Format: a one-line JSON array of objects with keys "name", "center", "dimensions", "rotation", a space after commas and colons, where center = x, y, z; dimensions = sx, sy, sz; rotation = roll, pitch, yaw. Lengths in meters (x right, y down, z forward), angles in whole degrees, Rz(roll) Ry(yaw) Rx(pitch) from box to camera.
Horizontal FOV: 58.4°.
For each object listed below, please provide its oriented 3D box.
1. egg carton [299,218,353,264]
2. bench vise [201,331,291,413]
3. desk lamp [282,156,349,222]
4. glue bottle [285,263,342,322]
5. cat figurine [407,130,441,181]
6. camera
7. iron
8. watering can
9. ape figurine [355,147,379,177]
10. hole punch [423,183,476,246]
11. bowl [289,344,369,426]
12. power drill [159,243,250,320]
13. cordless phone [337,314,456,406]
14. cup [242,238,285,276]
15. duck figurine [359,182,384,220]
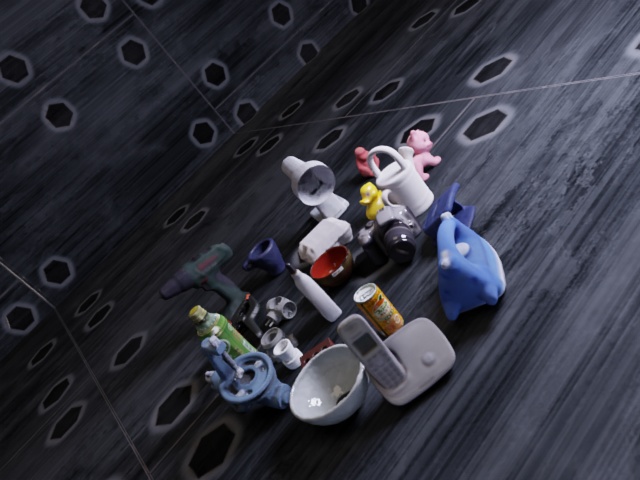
[{"name": "egg carton", "center": [0.014, 0.005, 1.523], "dimensions": [0.150, 0.069, 0.107], "rotation": [-46, 26, -12]}, {"name": "bench vise", "center": [-0.189, 0.281, 1.178], "dimensions": [0.207, 0.220, 0.121], "rotation": [-24, 30, 30]}, {"name": "desk lamp", "center": [-0.018, -0.144, 1.640], "dimensions": [0.118, 0.214, 0.202], "rotation": [-43, 26, -6]}, {"name": "glue bottle", "center": [-0.023, 0.111, 1.282], "dimensions": [0.037, 0.173, 0.078], "rotation": [-46, 26, -11]}, {"name": "cat figurine", "center": [0.258, -0.235, 1.523], "dimensions": [0.067, 0.118, 0.128], "rotation": [-2, 45, 52]}, {"name": "camera", "center": [0.158, -0.005, 1.308], "dimensions": [0.143, 0.101, 0.136], "rotation": [-33, 26, 14]}, {"name": "iron", "center": [0.259, 0.022, 1.079], "dimensions": [0.118, 0.142, 0.258], "rotation": [-27, 28, 25]}, {"name": "watering can", "center": [0.188, -0.156, 1.403], "dimensions": [0.100, 0.194, 0.173], "rotation": [-26, 29, 27]}, {"name": "ape figurine", "center": [0.136, -0.239, 1.725], "dimensions": [0.078, 0.092, 0.076], "rotation": [-47, 26, -15]}, {"name": "hole punch", "center": [0.271, -0.057, 1.250], "dimensions": [0.100, 0.091, 0.109], "rotation": [-16, 34, 40]}, {"name": "bowl", "center": [0.030, 0.278, 1.055], "dimensions": [0.167, 0.075, 0.167], "rotation": [-31, 27, 18]}, {"name": "power drill", "center": [-0.302, 0.131, 1.586], "dimensions": [0.075, 0.209, 0.230], "rotation": [0, 47, 53]}, {"name": "cordless phone", "center": [0.126, 0.175, 0.963], "dimensions": [0.147, 0.185, 0.094], "rotation": [-40, 26, 1]}, {"name": "cup", "center": [-0.153, 0.066, 1.621], "dimensions": [0.118, 0.095, 0.091], "rotation": [-41, 26, -3]}, {"name": "duck figurine", "center": [0.144, -0.116, 1.523], "dimensions": [0.077, 0.086, 0.105], "rotation": [0, 46, 54]}]
